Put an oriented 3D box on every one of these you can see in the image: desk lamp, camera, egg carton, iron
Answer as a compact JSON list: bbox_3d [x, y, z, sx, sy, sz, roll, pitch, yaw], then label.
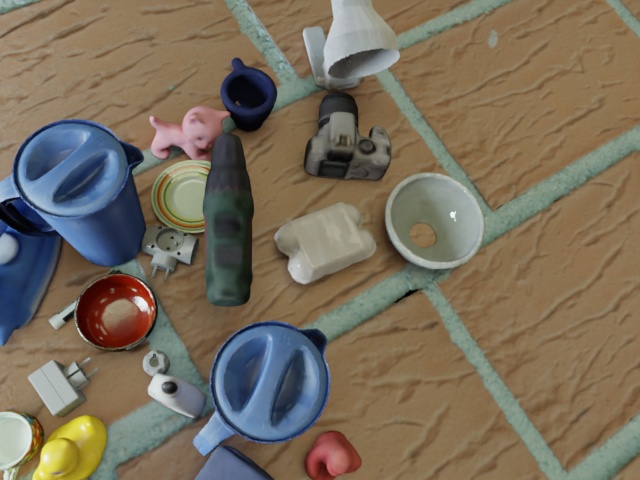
[{"bbox_3d":[0.044,-0.344,0.970,0.118,0.213,0.203,-11,72,-12],"label":"desk lamp"},{"bbox_3d":[0.049,-0.183,0.971,0.143,0.101,0.137,4,69,-7],"label":"camera"},{"bbox_3d":[0.008,0.003,0.912,0.150,0.069,0.107,-23,74,-16],"label":"egg carton"},{"bbox_3d":[-0.446,0.007,0.804,0.118,0.141,0.258,15,68,-2],"label":"iron"}]

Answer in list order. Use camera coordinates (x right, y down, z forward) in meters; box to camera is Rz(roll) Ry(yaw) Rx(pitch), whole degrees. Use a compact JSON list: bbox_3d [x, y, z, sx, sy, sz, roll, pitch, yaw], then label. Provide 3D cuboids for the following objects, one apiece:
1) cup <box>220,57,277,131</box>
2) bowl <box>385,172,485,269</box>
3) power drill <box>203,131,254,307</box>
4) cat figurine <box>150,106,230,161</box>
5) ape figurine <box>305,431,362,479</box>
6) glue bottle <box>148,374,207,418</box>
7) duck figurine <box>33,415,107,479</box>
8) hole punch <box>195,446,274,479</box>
[{"bbox_3d":[-0.125,-0.238,0.969,0.092,0.095,0.117,-19,73,-15],"label":"cup"},{"bbox_3d":[0.180,-0.022,0.945,0.167,0.074,0.167,3,69,-7],"label":"bowl"},{"bbox_3d":[-0.131,-0.008,0.821,0.076,0.208,0.229,-1,70,-9],"label":"power drill"},{"bbox_3d":[-0.210,-0.179,0.921,0.128,0.117,0.067,6,69,-6],"label":"cat figurine"},{"bbox_3d":[0.021,0.303,0.790,0.078,0.092,0.076,13,68,-3],"label":"ape figurine"},{"bbox_3d":[-0.192,0.200,0.752,0.078,0.173,0.037,22,68,0],"label":"glue bottle"},{"bbox_3d":[-0.331,0.278,0.749,0.077,0.086,0.105,35,69,5],"label":"duck figurine"},{"bbox_3d":[-0.116,0.339,0.756,0.108,0.091,0.101,34,69,5],"label":"hole punch"}]
